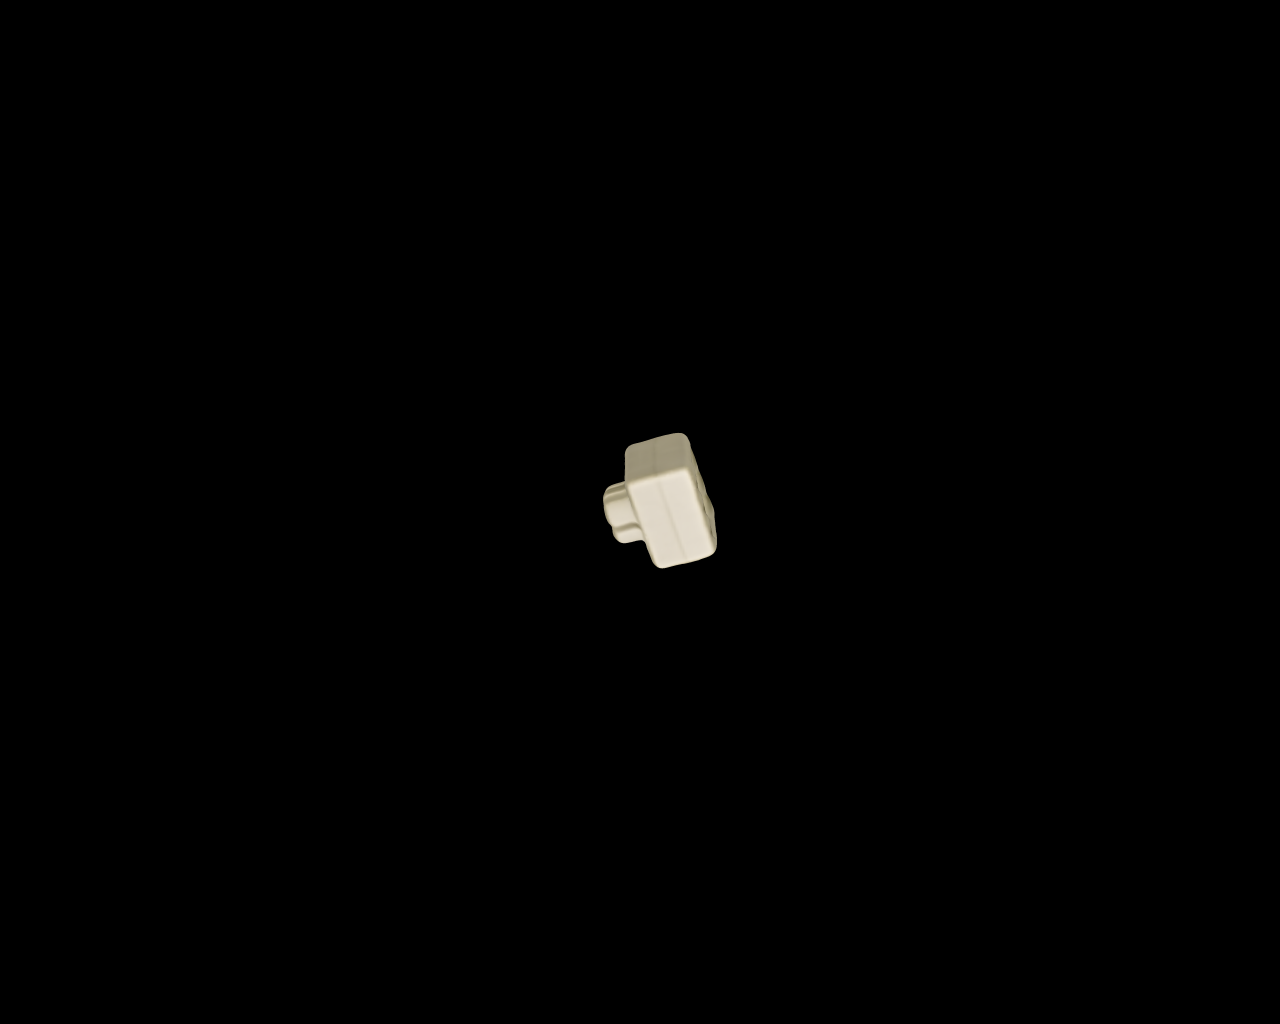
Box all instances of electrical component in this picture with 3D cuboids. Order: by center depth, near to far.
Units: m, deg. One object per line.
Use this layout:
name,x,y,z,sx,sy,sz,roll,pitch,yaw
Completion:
electrical component,0.001,-0.003,0.650,0.077,0.065,0.047,-15,32,9
